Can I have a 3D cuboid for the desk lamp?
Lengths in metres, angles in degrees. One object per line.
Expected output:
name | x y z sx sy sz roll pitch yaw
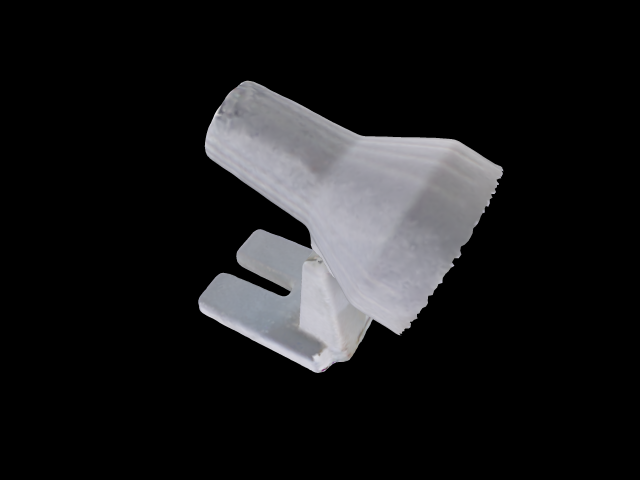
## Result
desk lamp | 0.004 0.001 0.400 0.202 0.214 0.118 22 52 18
